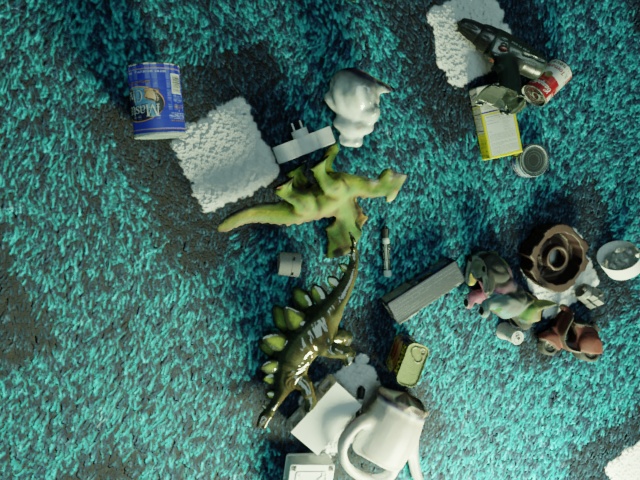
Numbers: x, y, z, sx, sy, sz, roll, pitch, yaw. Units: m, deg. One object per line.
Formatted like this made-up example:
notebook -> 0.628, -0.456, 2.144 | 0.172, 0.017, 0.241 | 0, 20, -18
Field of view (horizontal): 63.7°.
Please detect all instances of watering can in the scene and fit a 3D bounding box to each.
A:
watering can -> 0.189, 0.483, 1.232 | 0.344, 0.104, 0.225 | 32, 83, -31

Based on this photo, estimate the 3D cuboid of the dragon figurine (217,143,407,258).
dragon figurine -> 0.003, -0.058, 1.144 | 0.410, 0.124, 0.239 | -33, 111, 0

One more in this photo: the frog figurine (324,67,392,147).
frog figurine -> 0.067, -0.290, 1.128 | 0.138, 0.123, 0.158 | 29, 98, 18
